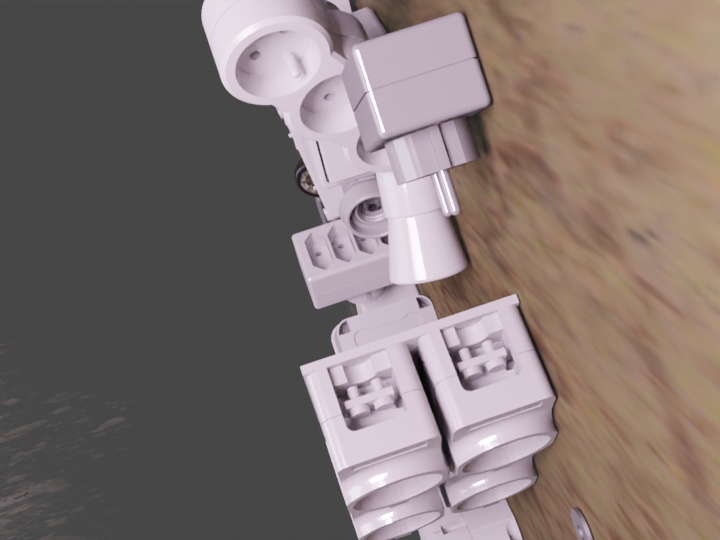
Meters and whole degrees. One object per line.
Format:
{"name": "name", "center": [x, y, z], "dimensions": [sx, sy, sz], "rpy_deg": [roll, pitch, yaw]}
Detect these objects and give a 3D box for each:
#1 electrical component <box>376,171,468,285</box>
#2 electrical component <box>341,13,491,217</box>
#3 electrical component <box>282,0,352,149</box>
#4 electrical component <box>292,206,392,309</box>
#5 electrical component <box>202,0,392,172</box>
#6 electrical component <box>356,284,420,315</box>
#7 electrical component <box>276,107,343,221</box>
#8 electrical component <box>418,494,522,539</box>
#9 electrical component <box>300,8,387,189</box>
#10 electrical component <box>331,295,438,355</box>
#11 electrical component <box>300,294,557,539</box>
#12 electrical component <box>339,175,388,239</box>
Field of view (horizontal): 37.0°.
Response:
{"name": "electrical component", "center": [0.031, -0.029, 0.586], "dimensions": [0.044, 0.044, 0.065], "rpy_deg": [-130, 26, -78]}
{"name": "electrical component", "center": [0.028, -0.059, 0.454], "dimensions": [0.066, 0.047, 0.076], "rpy_deg": [-167, 59, -85]}
{"name": "electrical component", "center": [-0.031, -0.151, 0.710], "dimensions": [0.078, 0.063, 0.121], "rpy_deg": [-115, 8, -57]}
{"name": "electrical component", "center": [0.000, 0.000, 0.810], "dimensions": [0.075, 0.083, 0.047], "rpy_deg": [77, 173, -53]}
{"name": "electrical component", "center": [-0.021, -0.106, 0.525], "dimensions": [0.138, 0.052, 0.073], "rpy_deg": [25, -145, -48]}
{"name": "electrical component", "center": [0.017, 0.013, 0.890], "dimensions": [0.065, 0.047, 0.076], "rpy_deg": [79, 171, -61]}
{"name": "electrical component", "center": [-0.014, -0.087, 0.814], "dimensions": [0.061, 0.061, 0.096], "rpy_deg": [-115, 1, -58]}
{"name": "electrical component", "center": [0.090, 0.231, 0.788], "dimensions": [0.089, 0.062, 0.150], "rpy_deg": [-114, 7, -53]}
{"name": "electrical component", "center": [-0.008, -0.103, 0.625], "dimensions": [0.061, 0.062, 0.096], "rpy_deg": [-113, 6, -49]}
{"name": "electrical component", "center": [0.031, 0.083, 0.811], "dimensions": [0.057, 0.078, 0.113], "rpy_deg": [114, 138, -79]}
{"name": "electrical component", "center": [0.037, 0.090, 0.568], "dimensions": [0.186, 0.105, 0.060], "rpy_deg": [82, 169, -67]}
{"name": "electrical component", "center": [0.007, -0.056, 0.756], "dimensions": [0.066, 0.048, 0.055], "rpy_deg": [75, -178, -46]}
